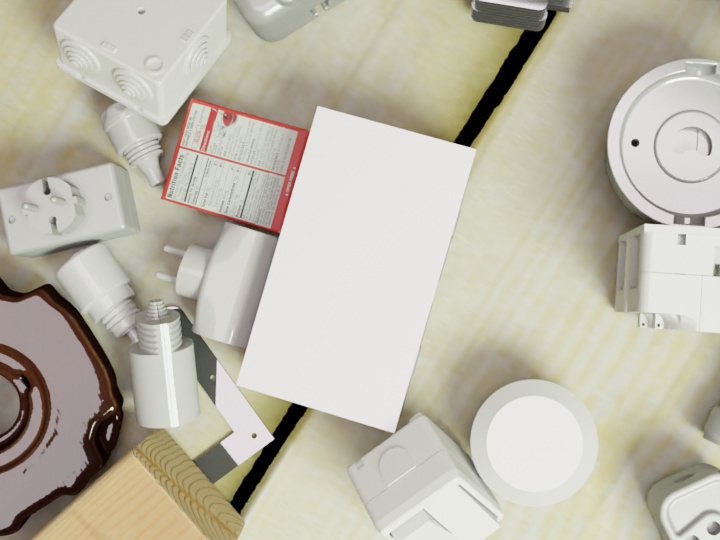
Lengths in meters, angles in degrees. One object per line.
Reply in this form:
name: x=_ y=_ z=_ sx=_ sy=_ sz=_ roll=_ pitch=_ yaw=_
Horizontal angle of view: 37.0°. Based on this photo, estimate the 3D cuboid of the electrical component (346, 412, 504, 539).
electrical component: x=0.047 y=0.147 z=0.685 sx=0.062 sy=0.096 sz=0.061 roll=-37 pitch=49 yaw=6

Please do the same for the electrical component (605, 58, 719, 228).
electrical component: x=0.211 y=-0.077 z=0.696 sx=0.108 sy=0.060 sz=0.108 roll=0 pitch=87 yaw=5

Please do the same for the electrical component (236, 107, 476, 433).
electrical component: x=0.000 y=0.000 z=0.712 sx=0.105 sy=0.060 sz=0.186 roll=16 pitch=89 yaw=6

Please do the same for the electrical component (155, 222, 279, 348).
electrical component: x=-0.099 y=0.005 z=0.728 sx=0.079 sy=0.044 sz=0.077 roll=17 pitch=89 yaw=6

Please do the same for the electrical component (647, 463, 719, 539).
electrical component: x=0.226 y=0.174 z=0.684 sx=0.054 sy=0.059 sz=0.095 roll=-26 pitch=85 yaw=4

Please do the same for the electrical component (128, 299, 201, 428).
electrical component: x=-0.132 y=0.059 z=0.715 sx=0.043 sy=0.043 sz=0.081 roll=-3 pitch=103 yaw=5

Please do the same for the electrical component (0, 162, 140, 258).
electrical component: x=-0.202 y=-0.041 z=0.724 sx=0.083 sy=0.076 sz=0.047 roll=-13 pitch=86 yaw=4

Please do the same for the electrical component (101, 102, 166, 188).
electrical component: x=-0.152 y=-0.086 z=0.742 sx=0.035 sy=0.035 sz=0.061 roll=-26 pitch=87 yaw=3

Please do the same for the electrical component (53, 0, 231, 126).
electrical component: x=-0.145 y=-0.160 z=0.722 sx=0.100 sy=0.048 sz=0.099 roll=29 pitch=66 yaw=6

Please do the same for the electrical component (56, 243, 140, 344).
electrical component: x=-0.174 y=0.018 z=0.736 sx=0.040 sy=0.040 sz=0.078 roll=-37 pitch=87 yaw=2

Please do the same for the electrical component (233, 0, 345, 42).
electrical component: x=-0.042 y=-0.202 z=0.725 sx=0.095 sy=0.059 sz=0.053 roll=-31 pitch=85 yaw=3

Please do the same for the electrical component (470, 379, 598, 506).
electrical component: x=0.112 y=0.110 z=0.701 sx=0.080 sy=0.051 sz=0.080 roll=0 pitch=87 yaw=5

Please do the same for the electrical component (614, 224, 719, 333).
electrical component: x=0.260 y=0.011 z=0.665 sx=0.186 sy=0.105 sz=0.060 roll=4 pitch=88 yaw=5

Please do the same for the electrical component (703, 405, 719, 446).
electrical component: x=0.252 y=0.092 z=0.693 sx=0.045 sy=0.045 sz=0.055 roll=25 pitch=91 yaw=6
